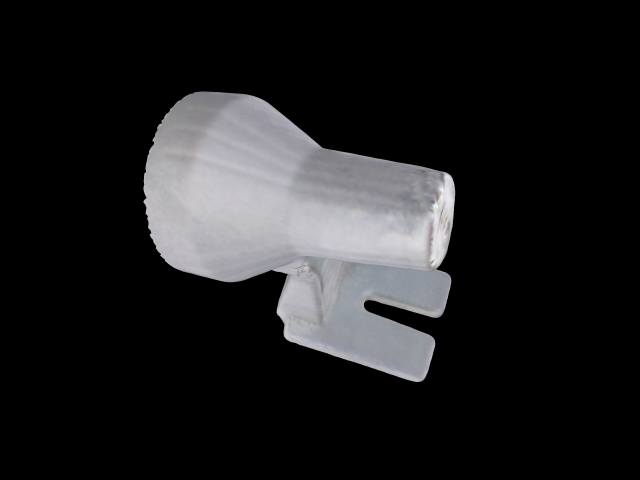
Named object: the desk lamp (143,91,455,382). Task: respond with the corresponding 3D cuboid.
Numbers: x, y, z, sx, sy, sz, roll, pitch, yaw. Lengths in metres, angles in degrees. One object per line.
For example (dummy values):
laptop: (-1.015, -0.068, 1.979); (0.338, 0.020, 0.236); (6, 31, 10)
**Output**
desk lamp: (0.004, 0.001, 0.400); (0.203, 0.213, 0.118); (17, 68, 7)
